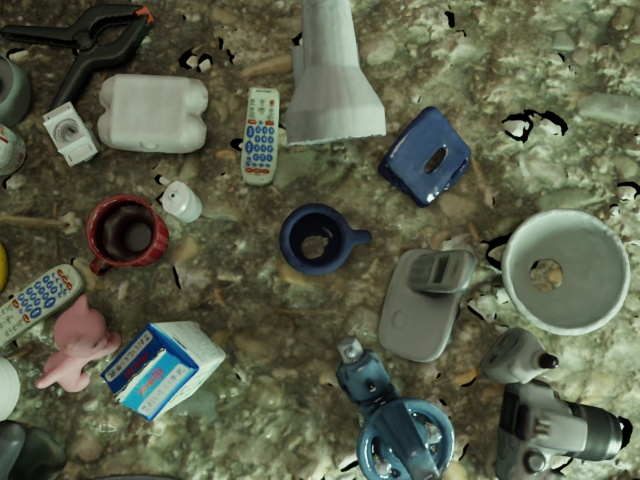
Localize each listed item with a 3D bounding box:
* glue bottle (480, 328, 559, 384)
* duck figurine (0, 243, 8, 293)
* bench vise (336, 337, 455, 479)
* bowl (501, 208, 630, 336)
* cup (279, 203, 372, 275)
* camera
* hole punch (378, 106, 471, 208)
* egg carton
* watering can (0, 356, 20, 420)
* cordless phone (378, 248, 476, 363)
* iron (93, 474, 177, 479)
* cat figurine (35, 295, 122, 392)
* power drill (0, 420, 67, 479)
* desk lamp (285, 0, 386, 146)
[{"bbox_3d":[0.253,0.146,0.706,0.037,0.173,0.078,41,84,5],"label":"glue bottle"},{"bbox_3d":[-0.466,0.039,0.752,0.077,0.086,0.105,13,82,1],"label":"duck figurine"},{"bbox_3d":[0.075,0.220,0.670,0.207,0.219,0.121,42,84,5],"label":"bench vise"},{"bbox_3d":[0.317,0.044,0.770,0.167,0.074,0.167,0,82,-1],"label":"bowl"},{"bbox_3d":[0.007,0.003,0.760,0.117,0.095,0.092,-4,82,-1],"label":"cup"},{"bbox_3d":[0.307,0.257,0.729,0.137,0.101,0.143,10,82,1],"label":"camera"},{"bbox_3d":[0.147,-0.112,0.780,0.101,0.091,0.109,40,84,4],"label":"hole punch"},{"bbox_3d":[-0.230,-0.173,0.792,0.150,0.069,0.107,1,82,-1],"label":"egg carton"},{"bbox_3d":[-0.459,0.186,0.678,0.173,0.194,0.101,27,83,3],"label":"watering can"},{"bbox_3d":[0.136,0.078,0.707,0.094,0.185,0.148,15,82,1],"label":"cordless phone"},{"bbox_3d":[-0.215,0.360,0.685,0.258,0.141,0.119,15,82,1],"label":"iron"},{"bbox_3d":[-0.311,0.134,0.726,0.067,0.118,0.128,36,83,4],"label":"cat figurine"},{"bbox_3d":[-0.384,0.286,0.659,0.075,0.208,0.230,38,84,4],"label":"power drill"},{"bbox_3d":[0.011,-0.197,0.727,0.118,0.213,0.203,-6,82,-1],"label":"desk lamp"}]
